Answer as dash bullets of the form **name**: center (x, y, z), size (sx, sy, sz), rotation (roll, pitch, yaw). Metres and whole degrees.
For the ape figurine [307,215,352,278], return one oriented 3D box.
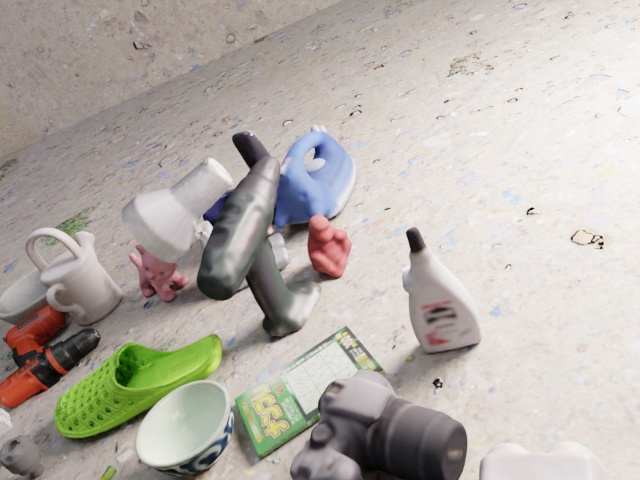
- **ape figurine**: center (0.008, 0.003, 0.889), size (0.078, 0.092, 0.076), rotation (-35, 32, -14)

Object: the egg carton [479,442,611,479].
- **egg carton**: center (0.176, 0.230, 0.447), size (0.107, 0.069, 0.150), rotation (-11, 34, 25)

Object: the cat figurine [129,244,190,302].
- **cat figurine**: center (-0.295, 0.046, 1.027), size (0.127, 0.118, 0.067), rotation (3, 42, 40)

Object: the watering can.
- **watering can**: center (-0.466, 0.054, 1.069), size (0.101, 0.194, 0.172), rotation (-28, 31, -2)

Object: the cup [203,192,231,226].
- **cup**: center (-0.144, -0.033, 1.054), size (0.117, 0.095, 0.092), rotation (-10, 35, 25)

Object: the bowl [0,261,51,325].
- **bowl**: center (-0.561, 0.119, 1.158), size (0.167, 0.075, 0.167), rotation (-19, 32, 13)

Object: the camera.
- **camera**: center (0.060, 0.198, 0.552), size (0.136, 0.101, 0.143), rotation (3, 42, 40)

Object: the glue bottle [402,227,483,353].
- **glue bottle**: center (0.127, 0.055, 0.644), size (0.078, 0.173, 0.037), rotation (-18, 32, 14)

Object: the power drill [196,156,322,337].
- **power drill**: center (-0.078, 0.022, 0.812), size (0.075, 0.209, 0.230), rotation (-6, 37, 31)

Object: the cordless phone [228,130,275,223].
- **cordless phone**: center (-0.137, -0.124, 1.097), size (0.147, 0.185, 0.094), rotation (-10, 35, 26)

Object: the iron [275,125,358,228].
- **iron**: center (-0.010, -0.138, 1.065), size (0.118, 0.142, 0.258), rotation (-6, 36, 30)

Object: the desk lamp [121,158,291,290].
- **desk lamp**: center (-0.187, -0.018, 0.948), size (0.203, 0.214, 0.117), rotation (-27, 31, 0)
